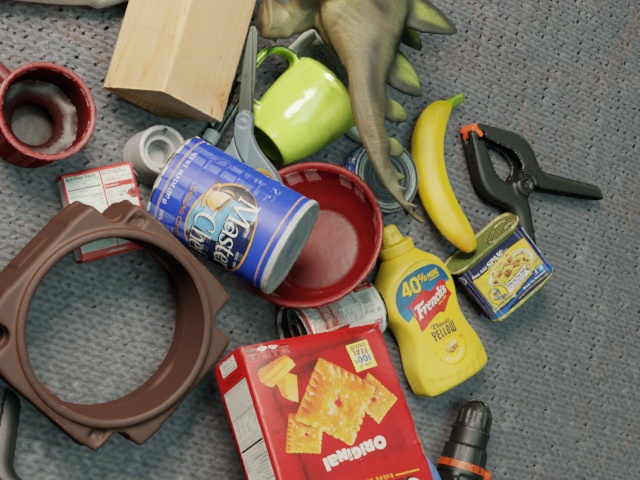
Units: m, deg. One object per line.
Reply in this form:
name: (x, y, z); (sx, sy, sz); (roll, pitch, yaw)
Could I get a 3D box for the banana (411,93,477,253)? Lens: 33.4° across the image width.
banana: (0.141, -0.081, 1.233); (0.069, 0.037, 0.198); (-2, 75, 1)

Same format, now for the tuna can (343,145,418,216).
tuna can: (0.068, -0.070, 1.209); (0.086, 0.034, 0.086); (4, 82, -27)

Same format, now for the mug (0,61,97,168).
mug: (-0.277, -0.122, 1.010); (0.117, 0.082, 0.093); (44, 66, -16)

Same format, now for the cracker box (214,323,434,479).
cracker box: (0.011, 0.195, 1.013); (0.163, 0.072, 0.214); (-6, 66, -32)

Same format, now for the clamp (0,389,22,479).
clamp: (-0.311, 0.226, 0.952); (0.120, 0.039, 0.171); (-14, 68, -20)

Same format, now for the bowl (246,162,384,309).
bowl: (-0.007, 0.001, 1.122); (0.162, 0.055, 0.162); (-5, 71, 13)

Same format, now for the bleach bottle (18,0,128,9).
bleach bottle: (-0.280, -0.284, 1.043); (0.250, 0.068, 0.102); (1, 80, -30)

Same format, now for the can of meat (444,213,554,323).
can of meat: (0.210, 0.033, 1.244); (0.102, 0.057, 0.084); (-40, 106, -2)

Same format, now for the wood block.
wood block: (-0.130, -0.232, 1.069); (0.090, 0.090, 0.206); (24, 78, -52)

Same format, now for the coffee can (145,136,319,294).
coffee can: (-0.086, -0.025, 1.050); (0.140, 0.103, 0.102); (29, 68, 9)

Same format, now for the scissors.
scissors: (-0.062, -0.108, 1.095); (0.096, 0.016, 0.202); (24, 104, 10)

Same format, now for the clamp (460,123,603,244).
clamp: (0.240, -0.055, 1.296); (0.210, 0.036, 0.164); (39, 70, -19)

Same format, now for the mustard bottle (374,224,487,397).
mustard bottle: (0.113, 0.073, 1.200); (0.096, 0.058, 0.191); (-26, 95, -27)

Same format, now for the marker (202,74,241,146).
marker: (-0.104, -0.128, 1.136); (0.020, 0.020, 0.121); (36, 69, -19)

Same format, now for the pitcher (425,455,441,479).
pitcher: (0.006, 0.300, 1.084); (0.242, 0.149, 0.145); (-13, 68, -31)

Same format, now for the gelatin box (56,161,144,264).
gelatin box: (-0.215, -0.028, 1.059); (0.073, 0.030, 0.089); (-15, 91, -26)

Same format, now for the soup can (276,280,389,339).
soup can: (0.014, 0.087, 1.141); (0.102, 0.069, 0.068); (-18, 92, -29)

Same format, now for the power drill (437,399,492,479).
power drill: (0.212, 0.294, 1.224); (0.187, 0.057, 0.184); (23, 77, -20)
